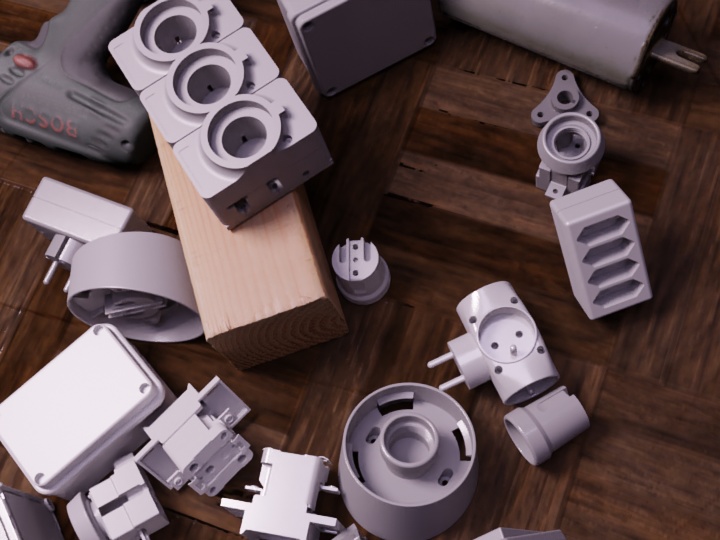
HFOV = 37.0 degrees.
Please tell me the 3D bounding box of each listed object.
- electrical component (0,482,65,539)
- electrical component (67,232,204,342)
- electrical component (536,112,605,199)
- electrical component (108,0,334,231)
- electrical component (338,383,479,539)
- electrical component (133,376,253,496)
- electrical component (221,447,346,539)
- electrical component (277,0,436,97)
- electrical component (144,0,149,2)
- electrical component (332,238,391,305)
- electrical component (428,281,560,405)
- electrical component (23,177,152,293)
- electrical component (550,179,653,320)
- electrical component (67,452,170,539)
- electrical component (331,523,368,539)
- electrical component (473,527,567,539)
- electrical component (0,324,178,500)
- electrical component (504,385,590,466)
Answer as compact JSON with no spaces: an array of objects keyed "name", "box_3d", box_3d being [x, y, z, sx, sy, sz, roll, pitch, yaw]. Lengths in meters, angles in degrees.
[{"name":"electrical component","box_3d":[-0.247,0.191,0.735,0.061,0.096,0.061,-31,67,-2]},{"name":"electrical component","box_3d":[-0.164,0.017,0.788,0.099,0.099,0.064,-11,62,5]},{"name":"electrical component","box_3d":[0.155,-0.085,0.794,0.048,0.055,0.066,23,75,17]},{"name":"electrical component","box_3d":[-0.099,-0.118,0.748,0.089,0.061,0.150,-33,67,-3]},{"name":"electrical component","box_3d":[0.033,0.130,0.742,0.099,0.064,0.099,-1,58,1]},{"name":"electrical component","box_3d":[-0.112,0.121,0.755,0.081,0.042,0.064,-45,41,-8]},{"name":"electrical component","box_3d":[-0.050,0.158,0.745,0.081,0.042,0.063,7,68,11]},{"name":"electrical component","box_3d":[-0.003,-0.203,0.837,0.109,0.108,0.056,-28,65,-2]},{"name":"electrical component","box_3d":[-0.161,-0.286,0.921,0.113,0.057,0.078,-17,68,3]},{"name":"electrical component","box_3d":[0.000,0.000,0.793,0.040,0.046,0.040,-3,69,8]},{"name":"electrical component","box_3d":[0.087,0.059,0.757,0.079,0.044,0.077,-25,68,-1]},{"name":"electrical component","box_3d":[-0.220,-0.019,0.837,0.083,0.047,0.075,20,75,15]},{"name":"electrical component","box_3d":[0.165,-0.023,0.765,0.047,0.083,0.075,-20,30,2]},{"name":"electrical component","box_3d":[-0.172,0.170,0.759,0.055,0.048,0.066,-28,68,-10]},{"name":"electrical component","box_3d":[-0.034,0.231,0.701,0.121,0.079,0.063,-36,90,-5]},{"name":"electrical component","box_3d":[0.099,0.198,0.681,0.062,0.096,0.061,-34,64,28]},{"name":"electrical component","box_3d":[-0.200,0.103,0.782,0.113,0.057,0.078,-41,69,-7]},{"name":"electrical component","box_3d":[0.128,0.105,0.736,0.046,0.040,0.040,-30,68,-9]}]
